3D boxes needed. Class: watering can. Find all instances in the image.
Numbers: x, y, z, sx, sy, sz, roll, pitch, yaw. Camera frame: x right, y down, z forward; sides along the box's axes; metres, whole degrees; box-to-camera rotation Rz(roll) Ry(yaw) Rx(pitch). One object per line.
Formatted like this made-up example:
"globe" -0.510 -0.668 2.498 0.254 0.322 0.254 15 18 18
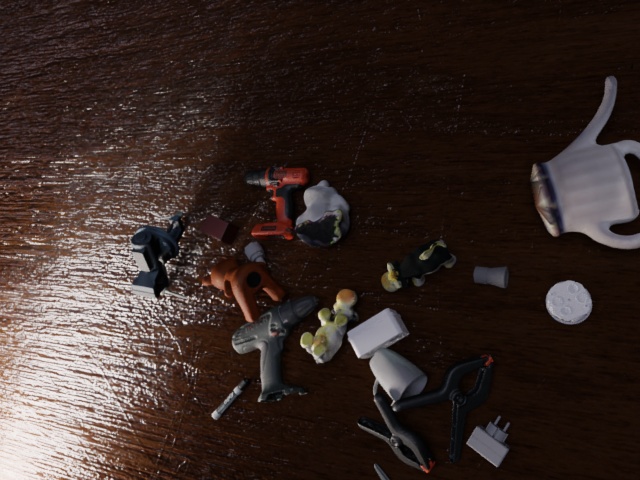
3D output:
"watering can" 0.527 -0.142 1.009 0.223 0.103 0.353 -14 69 20

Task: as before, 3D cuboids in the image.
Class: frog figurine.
"frog figurine" 0.004 -0.062 1.235 0.136 0.121 0.163 -38 27 18
